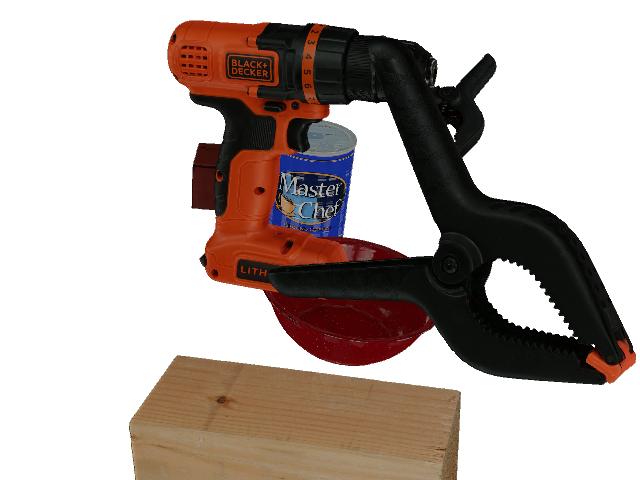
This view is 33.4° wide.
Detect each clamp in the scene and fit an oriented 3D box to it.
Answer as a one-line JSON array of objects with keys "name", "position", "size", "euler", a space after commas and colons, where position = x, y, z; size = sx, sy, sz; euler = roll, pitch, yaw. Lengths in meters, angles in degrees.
[{"name": "clamp", "position": [0.114, -0.142, 1.078], "size": [0.120, 0.039, 0.171], "euler": [7, 45, 6]}, {"name": "clamp", "position": [0.075, -0.001, 0.564], "size": [0.210, 0.165, 0.036], "euler": [29, 26, 25]}]

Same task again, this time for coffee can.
[{"name": "coffee can", "position": [-0.014, -0.067, 1.316], "size": [0.102, 0.140, 0.103], "euler": [5, 28, -3]}]

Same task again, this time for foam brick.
[{"name": "foam brick", "position": [-0.091, -0.065, 1.096], "size": [0.078, 0.051, 0.053], "euler": [4, 31, 0]}]

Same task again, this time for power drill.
[{"name": "power drill", "position": [-0.014, -0.057, 0.735], "size": [0.185, 0.188, 0.057], "euler": [9, 23, 18]}]

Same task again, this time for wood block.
[{"name": "wood block", "position": [-0.014, 0.148, 0.728], "size": [0.206, 0.090, 0.090], "euler": [6, 27, 14]}]

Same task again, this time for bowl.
[{"name": "bowl", "position": [0.024, 0.061, 0.936], "size": [0.162, 0.055, 0.162], "euler": [8, 30, -5]}]
